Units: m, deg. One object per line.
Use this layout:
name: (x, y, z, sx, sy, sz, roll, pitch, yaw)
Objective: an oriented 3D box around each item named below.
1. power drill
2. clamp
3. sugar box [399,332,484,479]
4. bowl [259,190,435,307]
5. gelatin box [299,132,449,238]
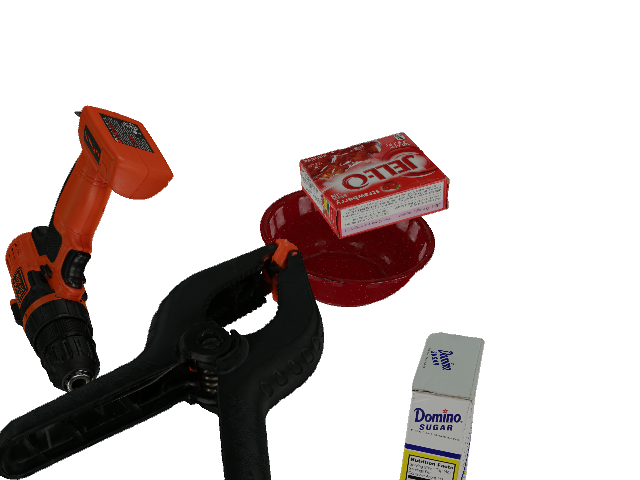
power drill: (-0.187, 0.003, 0.845, 0.057, 0.188, 0.185, 16, 25, -39)
clamp: (-0.041, 0.063, 0.460, 0.120, 0.039, 0.171, 26, 48, 20)
sugar box: (0.077, 0.161, 0.732, 0.048, 0.176, 0.093, 7, 20, 11)
bowl: (0.022, 0.013, 0.989, 0.162, 0.055, 0.162, 5, 33, -3)
gelatin box: (0.039, -0.042, 0.776, 0.089, 0.030, 0.073, -16, 38, -15)
